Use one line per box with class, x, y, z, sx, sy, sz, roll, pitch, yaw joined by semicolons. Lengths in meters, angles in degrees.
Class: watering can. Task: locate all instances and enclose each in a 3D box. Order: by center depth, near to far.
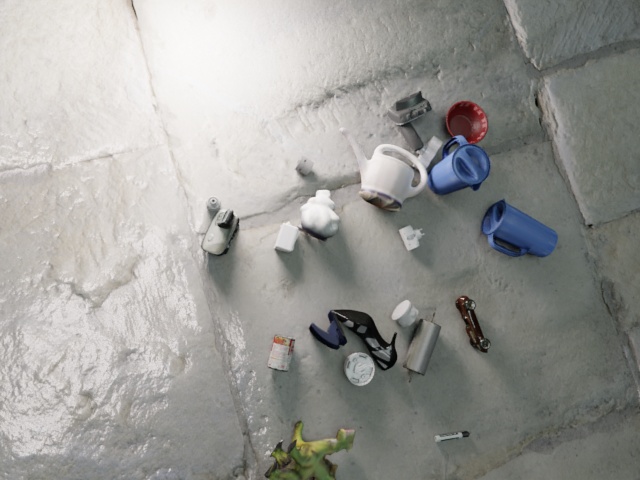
watering can;0.194;-0.229;1.740;0.347;0.103;0.226;23;78;-4

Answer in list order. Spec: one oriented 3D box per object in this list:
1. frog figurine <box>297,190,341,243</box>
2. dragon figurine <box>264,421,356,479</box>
frog figurine;0.005;-0.084;1.673;0.138;0.122;0.159;23;90;12
dragon figurine;-0.050;0.718;1.553;0.241;0.122;0.413;44;79;-11
